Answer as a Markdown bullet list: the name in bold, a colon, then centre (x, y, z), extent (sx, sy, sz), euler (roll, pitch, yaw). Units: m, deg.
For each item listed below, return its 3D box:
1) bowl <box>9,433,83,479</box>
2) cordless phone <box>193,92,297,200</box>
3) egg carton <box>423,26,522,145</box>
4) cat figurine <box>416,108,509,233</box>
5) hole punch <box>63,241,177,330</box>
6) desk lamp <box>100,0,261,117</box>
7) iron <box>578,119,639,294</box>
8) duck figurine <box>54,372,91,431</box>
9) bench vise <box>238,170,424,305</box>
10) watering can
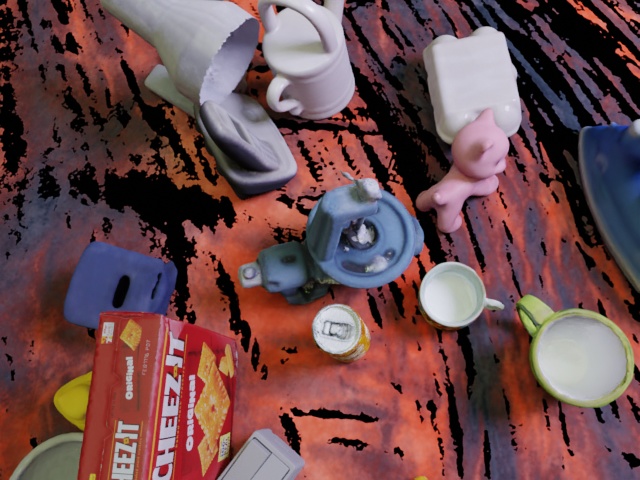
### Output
- **bowl**: centre (-0.266, 0.304, 0.647), extent (0.167, 0.075, 0.167), euler (-3, 74, 9)
- **cordless phone**: centre (-0.106, -0.139, 0.687), extent (0.094, 0.185, 0.147), euler (-33, 71, 0)
- **egg carton**: centre (0.189, -0.190, 0.711), extent (0.107, 0.069, 0.150), euler (-10, 73, 7)
- **cat figurine**: centre (0.168, -0.082, 0.658), extent (0.067, 0.118, 0.128), euler (41, 85, 18)
- **hole punch**: centre (-0.241, 0.062, 0.703), extent (0.101, 0.091, 0.109), euler (11, 76, 13)
- **desk lamp**: centre (-0.163, -0.230, 0.708), extent (0.203, 0.214, 0.118), euler (31, 82, 17)
- **iron**: centre (0.364, -0.044, 0.600), extent (0.118, 0.141, 0.258), euler (-28, 71, 1)
- **duck figurine**: centre (-0.272, 0.190, 0.675), extent (0.104, 0.086, 0.077), euler (3, 75, 11)
- **bench vise**: centre (0.012, 0.011, 0.605), extent (0.207, 0.220, 0.121), euler (-36, 71, -1)
- **watering can**: centre (-0.017, -0.242, 0.696), extent (0.100, 0.194, 0.173), euler (5, 75, 12)
